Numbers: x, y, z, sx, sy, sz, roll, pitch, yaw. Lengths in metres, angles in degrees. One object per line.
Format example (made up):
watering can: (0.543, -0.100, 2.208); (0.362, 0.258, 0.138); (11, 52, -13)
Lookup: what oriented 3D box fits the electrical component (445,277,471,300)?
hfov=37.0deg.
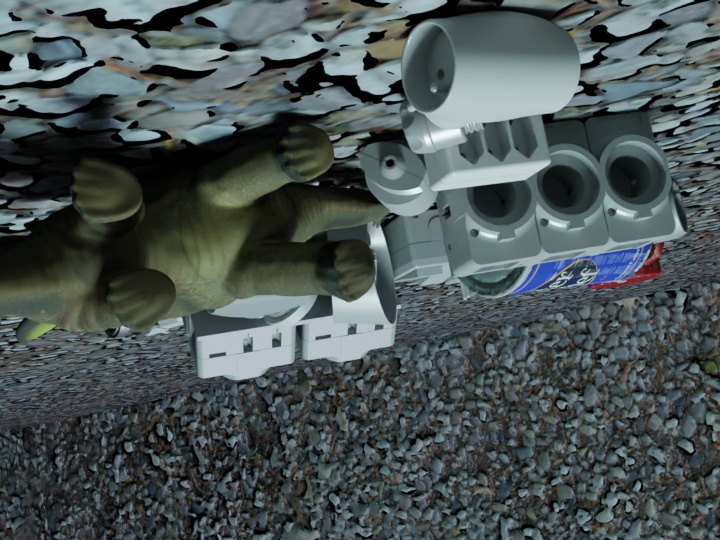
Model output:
electrical component: (0.101, -0.008, 1.086); (0.047, 0.075, 0.083); (-10, 172, -6)

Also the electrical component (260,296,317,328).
electrical component: (-0.073, 0.012, 0.919); (0.058, 0.078, 0.057); (-18, 130, 41)

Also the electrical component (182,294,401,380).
electrical component: (-0.069, 0.035, 1.005); (0.186, 0.105, 0.060); (-8, 131, -16)

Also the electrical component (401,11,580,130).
electrical component: (0.054, -0.093, 0.531); (0.077, 0.043, 0.079); (-6, 171, -33)

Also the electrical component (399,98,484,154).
electrical component: (0.055, -0.088, 0.603); (0.061, 0.035, 0.035); (-14, 172, 12)

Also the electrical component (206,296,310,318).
electrical component: (-0.085, -0.007, 0.837); (0.077, 0.079, 0.044); (-5, 154, -27)

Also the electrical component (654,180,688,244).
electrical component: (0.291, -0.056, 1.077); (0.059, 0.053, 0.095); (-14, 171, 25)

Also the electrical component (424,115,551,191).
electrical component: (0.069, -0.075, 0.668); (0.066, 0.047, 0.077); (-8, 172, -17)

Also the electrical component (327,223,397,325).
electrical component: (0.000, 0.000, 0.932); (0.064, 0.099, 0.099); (-4, 172, -1)

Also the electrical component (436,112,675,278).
electrical component: (0.134, -0.053, 0.753); (0.150, 0.089, 0.062); (-9, 172, -13)

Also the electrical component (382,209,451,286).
electrical component: (0.058, -0.019, 1.003); (0.062, 0.061, 0.096); (-8, 172, -20)

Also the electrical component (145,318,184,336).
electrical component: (-0.210, 0.043, 1.150); (0.064, 0.042, 0.081); (-13, 173, 7)

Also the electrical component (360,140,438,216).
electrical component: (0.026, -0.063, 0.709); (0.043, 0.043, 0.081); (-12, 172, 9)
